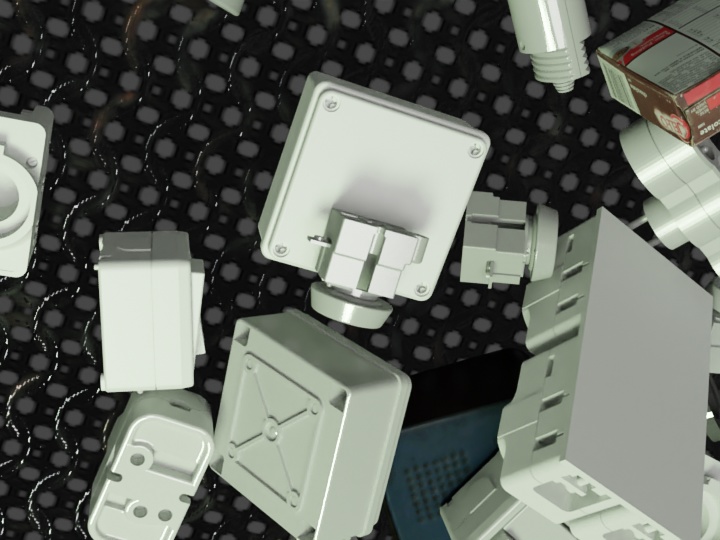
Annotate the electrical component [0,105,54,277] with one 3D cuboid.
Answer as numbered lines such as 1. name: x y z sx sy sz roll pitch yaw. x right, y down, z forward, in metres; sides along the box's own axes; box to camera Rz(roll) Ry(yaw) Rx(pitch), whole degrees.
1. electrical component: -0.206 -0.047 0.606 0.050 0.055 0.089 9 108 -13

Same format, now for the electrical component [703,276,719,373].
1. electrical component: 0.249 0.037 0.725 0.066 0.048 0.055 6 116 -12

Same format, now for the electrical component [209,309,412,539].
1. electrical component: -0.033 0.094 0.656 0.056 0.109 0.108 -5 115 -45

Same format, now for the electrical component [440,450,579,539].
1. electrical component: 0.107 0.167 0.659 0.096 0.061 0.061 42 98 -20

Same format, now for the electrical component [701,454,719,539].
1. electrical component: 0.257 0.190 0.759 0.150 0.062 0.089 28 83 -18

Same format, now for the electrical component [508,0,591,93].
1. electrical component: 0.113 -0.144 0.635 0.043 0.043 0.081 -19 112 -3

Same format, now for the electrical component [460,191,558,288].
1. electrical component: 0.092 -0.018 0.662 0.055 0.066 0.048 5 145 6

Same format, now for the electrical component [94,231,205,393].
1. electrical component: -0.124 0.030 0.645 0.061 0.061 0.096 -2 110 -10

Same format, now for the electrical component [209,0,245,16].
1. electrical component: -0.070 -0.179 0.591 0.044 0.044 0.065 30 97 -19

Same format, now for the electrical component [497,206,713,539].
1. electrical component: 0.151 0.069 0.650 0.105 0.186 0.060 35 138 -20

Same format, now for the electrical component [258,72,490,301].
1. electrical component: 0.006 -0.050 0.643 0.109 0.056 0.108 16 106 -15

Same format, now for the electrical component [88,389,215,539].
1. electrical component: -0.132 0.122 0.678 0.054 0.059 0.095 21 105 -17

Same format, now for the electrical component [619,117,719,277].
1. electrical component: 0.207 -0.037 0.687 0.074 0.052 0.138 -33 114 29

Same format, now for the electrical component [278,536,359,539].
1. electrical component: -0.028 0.200 0.736 0.064 0.042 0.081 -26 112 1

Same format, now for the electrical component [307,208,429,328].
1. electrical component: 0.000 0.000 0.604 0.066 0.048 0.055 15 99 -15
